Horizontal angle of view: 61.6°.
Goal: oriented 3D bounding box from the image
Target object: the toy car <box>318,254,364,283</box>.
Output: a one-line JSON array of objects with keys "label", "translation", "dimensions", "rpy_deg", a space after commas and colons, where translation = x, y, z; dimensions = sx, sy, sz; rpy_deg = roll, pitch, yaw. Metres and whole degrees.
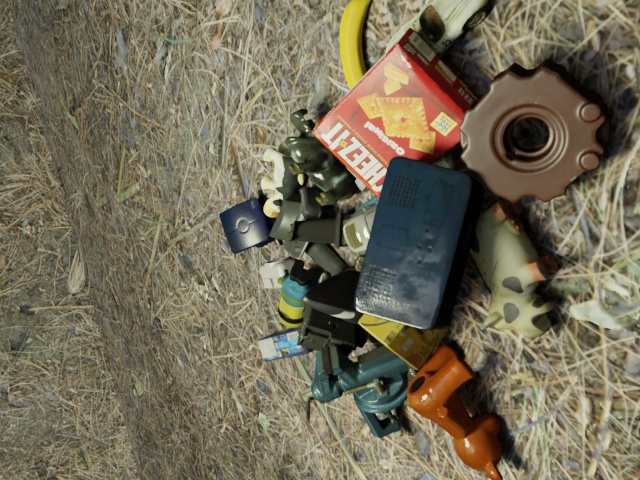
[{"label": "toy car", "translation": [0.073, 0.069, 1.007], "dimensions": [0.202, 0.089, 0.053], "rpy_deg": [-28, 51, 58]}]

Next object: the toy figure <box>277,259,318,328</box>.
[{"label": "toy figure", "translation": [-0.050, 0.120, 1.160], "dimensions": [0.082, 0.089, 0.180], "rpy_deg": [55, 157, 28]}]

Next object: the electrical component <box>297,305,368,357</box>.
[{"label": "electrical component", "translation": [0.029, 0.168, 1.068], "dimensions": [0.058, 0.134, 0.115], "rpy_deg": [115, 168, -45]}]

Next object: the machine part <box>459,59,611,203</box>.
[{"label": "machine part", "translation": [0.265, -0.132, 0.678], "dimensions": [0.180, 0.056, 0.179], "rpy_deg": [13, 121, 24]}]

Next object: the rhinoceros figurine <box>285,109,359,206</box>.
[{"label": "rhinoceros figurine", "translation": [0.000, -0.154, 0.999], "dimensions": [0.190, 0.112, 0.073], "rpy_deg": [56, 173, -1]}]

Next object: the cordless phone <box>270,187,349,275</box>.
[{"label": "cordless phone", "translation": [-0.002, -0.004, 1.098], "dimensions": [0.184, 0.089, 0.146], "rpy_deg": [42, 133, 16]}]

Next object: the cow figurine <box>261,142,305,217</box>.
[{"label": "cow figurine", "translation": [-0.071, -0.113, 1.135], "dimensions": [0.098, 0.068, 0.167], "rpy_deg": [31, 128, 33]}]

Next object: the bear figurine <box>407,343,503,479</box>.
[{"label": "bear figurine", "translation": [0.245, 0.288, 0.890], "dimensions": [0.196, 0.120, 0.132], "rpy_deg": [41, 93, -1]}]

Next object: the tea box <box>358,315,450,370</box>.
[{"label": "tea box", "translation": [0.142, 0.140, 0.879], "dimensions": [0.068, 0.098, 0.169], "rpy_deg": [37, 174, 35]}]

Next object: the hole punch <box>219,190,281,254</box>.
[{"label": "hole punch", "translation": [-0.166, -0.035, 1.263], "dimensions": [0.116, 0.092, 0.142], "rpy_deg": [-26, 80, 48]}]

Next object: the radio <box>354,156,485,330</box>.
[{"label": "radio", "translation": [0.140, 0.007, 0.758], "dimensions": [0.131, 0.073, 0.229], "rpy_deg": [16, 94, 32]}]

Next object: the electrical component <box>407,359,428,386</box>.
[{"label": "electrical component", "translation": [0.184, 0.250, 0.969], "dimensions": [0.021, 0.063, 0.094], "rpy_deg": [1, 106, 50]}]

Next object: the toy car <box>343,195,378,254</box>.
[{"label": "toy car", "translation": [0.094, -0.022, 0.940], "dimensions": [0.162, 0.103, 0.109], "rpy_deg": [-23, 85, 50]}]

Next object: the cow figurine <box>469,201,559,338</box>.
[{"label": "cow figurine", "translation": [0.268, 0.051, 0.773], "dimensions": [0.127, 0.085, 0.195], "rpy_deg": [-35, 79, 44]}]

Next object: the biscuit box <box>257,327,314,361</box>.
[{"label": "biscuit box", "translation": [-0.071, 0.242, 1.275], "dimensions": [0.203, 0.063, 0.059], "rpy_deg": [-25, 84, 51]}]

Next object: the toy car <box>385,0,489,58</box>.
[{"label": "toy car", "translation": [0.164, -0.303, 0.779], "dimensions": [0.201, 0.056, 0.073], "rpy_deg": [-42, 71, 49]}]

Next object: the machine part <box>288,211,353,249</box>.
[{"label": "machine part", "translation": [0.007, -0.018, 1.034], "dimensions": [0.039, 0.139, 0.084], "rpy_deg": [-105, 13, -64]}]

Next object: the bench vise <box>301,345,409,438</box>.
[{"label": "bench vise", "translation": [0.089, 0.299, 1.021], "dimensions": [0.240, 0.224, 0.129], "rpy_deg": [64, 176, -26]}]

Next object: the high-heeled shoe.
[{"label": "high-heeled shoe", "translation": [0.060, 0.129, 0.934], "dimensions": [0.145, 0.249, 0.086], "rpy_deg": [-59, 37, 40]}]
